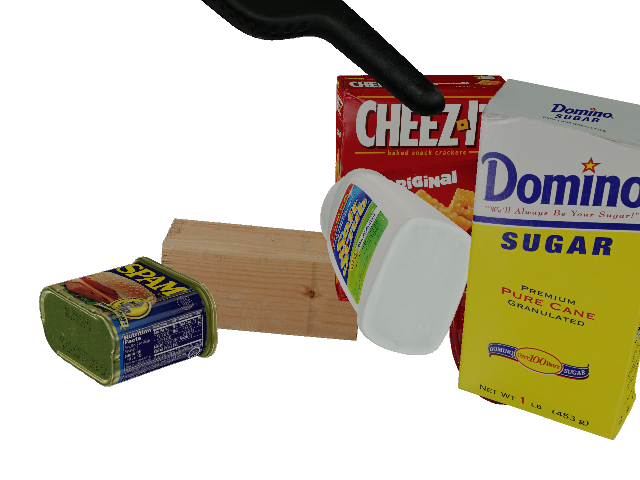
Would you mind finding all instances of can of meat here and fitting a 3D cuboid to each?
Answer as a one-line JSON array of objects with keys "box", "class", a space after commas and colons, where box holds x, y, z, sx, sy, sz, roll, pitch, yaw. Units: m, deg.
[{"box": [-0.137, 0.056, 0.750, 0.083, 0.057, 0.102, -16, 26, -40], "class": "can of meat"}]

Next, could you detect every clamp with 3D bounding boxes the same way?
[{"box": [0.000, -0.167, 0.750, 0.210, 0.164, 0.036, 5, -28, -9], "class": "clamp"}]

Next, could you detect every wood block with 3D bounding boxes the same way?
[{"box": [-0.060, 0.041, 1.127, 0.206, 0.091, 0.090, 6, 19, -1], "class": "wood block"}]

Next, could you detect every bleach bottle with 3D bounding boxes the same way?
[{"box": [0.043, 0.002, 0.854, 0.068, 0.102, 0.251, 18, 9, -16], "class": "bleach bottle"}]

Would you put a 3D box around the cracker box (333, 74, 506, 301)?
[{"box": [0.097, -0.050, 1.041, 0.164, 0.214, 0.072, -1, 21, -5], "class": "cracker box"}]

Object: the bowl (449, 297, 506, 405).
[{"box": [0.213, 0.093, 1.115, 0.161, 0.162, 0.055, 0, -2, -34], "class": "bowl"}]

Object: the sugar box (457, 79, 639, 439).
[{"box": [0.124, 0.013, 0.547, 0.093, 0.176, 0.048, 15, 38, 24], "class": "sugar box"}]
